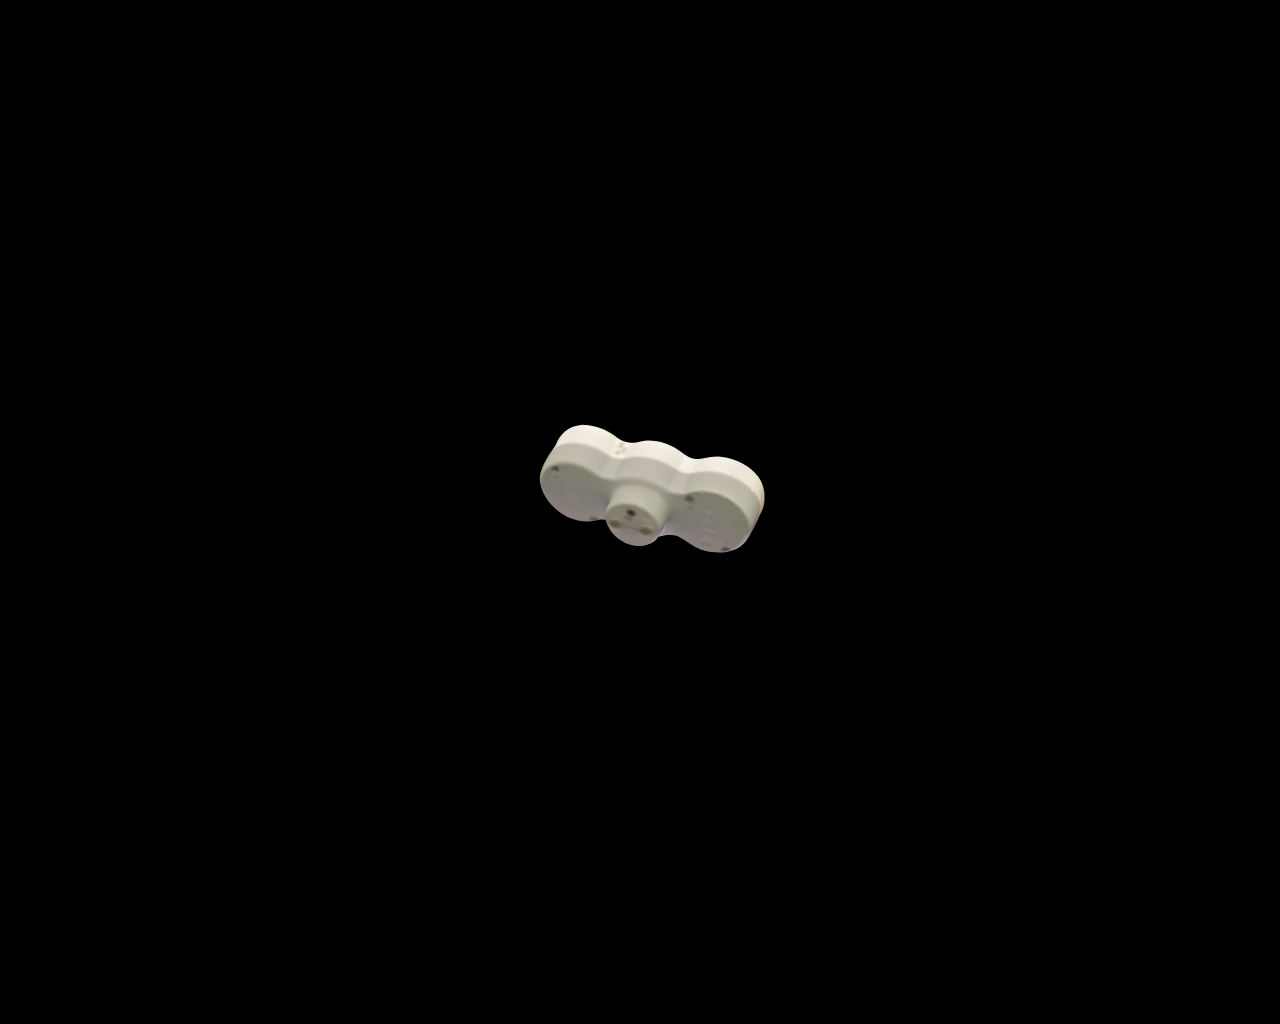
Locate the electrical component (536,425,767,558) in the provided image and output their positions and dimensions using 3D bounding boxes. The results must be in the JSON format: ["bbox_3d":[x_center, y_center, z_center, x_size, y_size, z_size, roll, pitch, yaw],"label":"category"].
[{"bbox_3d":[0.001,-0.003,0.650,0.138,0.052,0.074,14,44,15],"label":"electrical component"}]
